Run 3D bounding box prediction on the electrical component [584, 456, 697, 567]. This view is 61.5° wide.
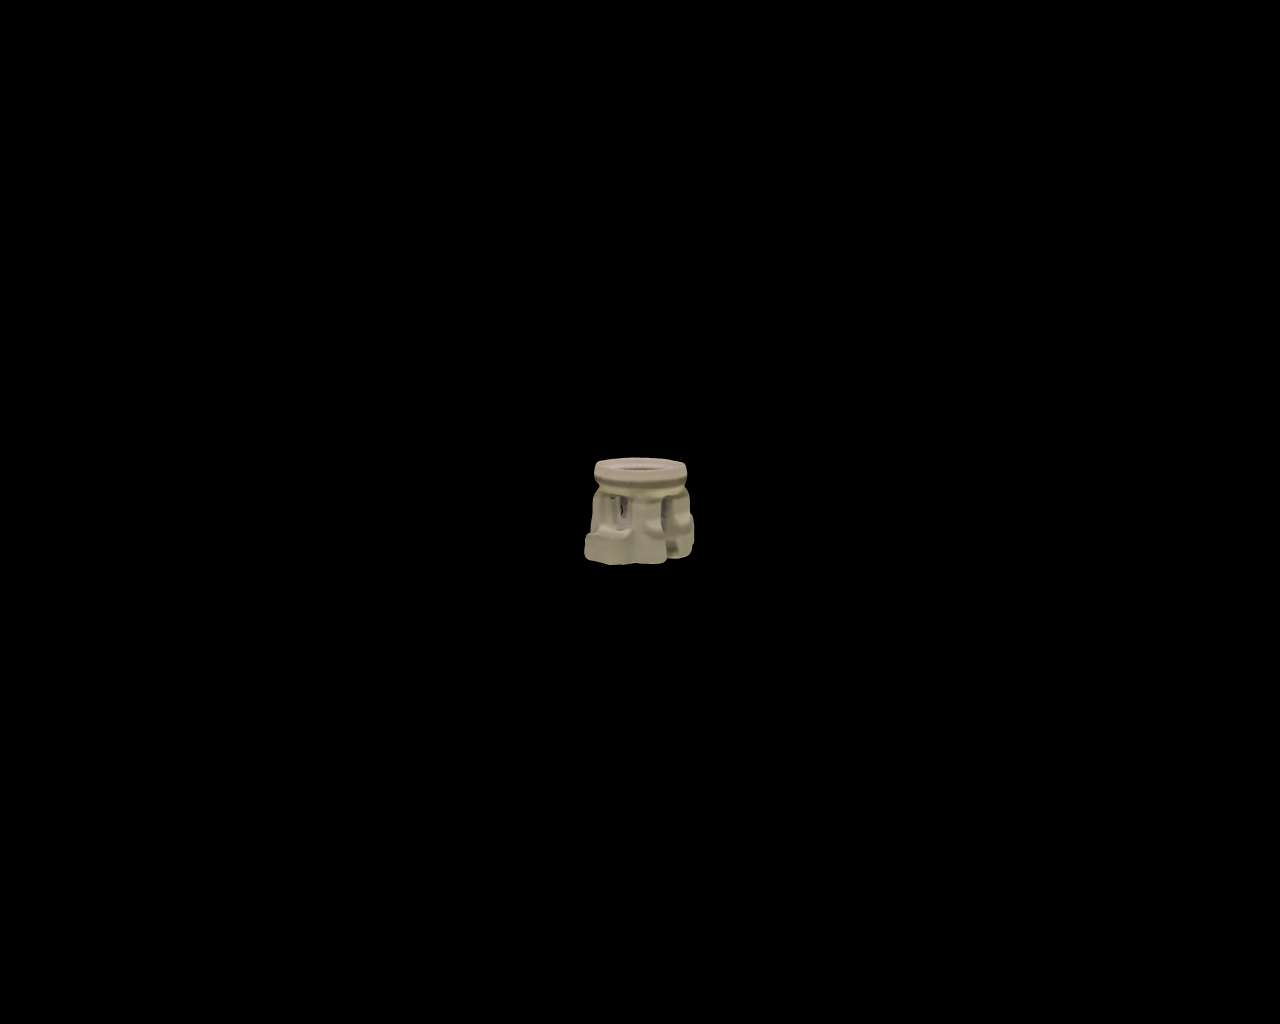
[{"bbox_3d":[0.001,-0.003,0.650,0.058,0.057,0.078,10,15,42],"label":"electrical component"}]
